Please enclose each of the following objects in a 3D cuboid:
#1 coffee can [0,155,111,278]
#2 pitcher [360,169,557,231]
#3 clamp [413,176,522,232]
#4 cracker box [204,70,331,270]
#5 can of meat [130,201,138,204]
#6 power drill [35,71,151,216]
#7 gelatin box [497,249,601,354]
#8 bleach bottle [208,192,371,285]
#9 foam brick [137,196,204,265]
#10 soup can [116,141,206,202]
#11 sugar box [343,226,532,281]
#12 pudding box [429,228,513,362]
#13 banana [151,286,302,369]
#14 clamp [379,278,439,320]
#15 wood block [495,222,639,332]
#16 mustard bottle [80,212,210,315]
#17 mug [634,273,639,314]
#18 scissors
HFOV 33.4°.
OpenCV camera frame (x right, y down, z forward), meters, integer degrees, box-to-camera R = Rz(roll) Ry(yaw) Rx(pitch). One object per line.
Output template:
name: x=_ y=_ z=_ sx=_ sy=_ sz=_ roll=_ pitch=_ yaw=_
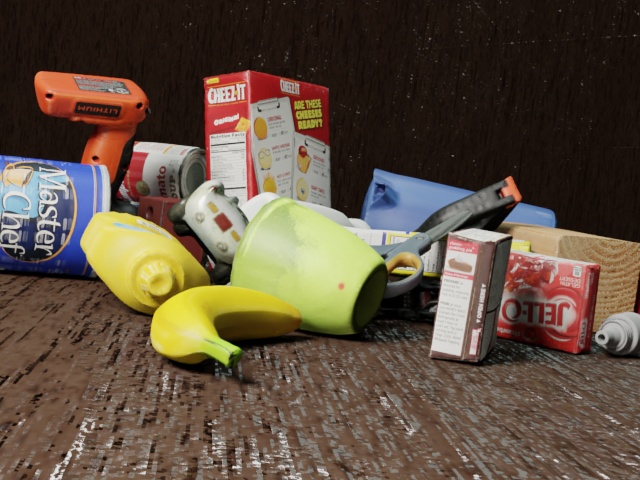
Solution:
coffee can: x=-0.263 y=-0.022 z=0.939 sx=0.140 sy=0.103 sz=0.103 roll=5 pitch=4 yaw=-20
pitcher: x=0.171 y=-0.001 z=1.368 sx=0.243 sy=0.145 sz=0.149 roll=11 pitch=16 yaw=5
clamp: x=0.129 y=0.000 z=1.124 sx=0.210 sy=0.036 sz=0.164 roll=-33 pitch=-21 yaw=27
cracker box: x=-0.056 y=-0.070 z=1.193 sx=0.072 sy=0.214 sz=0.163 roll=-3 pitch=-1 yaw=32
can of meat: x=-0.182 y=-0.024 z=1.267 sx=0.058 sy=0.084 sz=0.101 roll=9 pitch=4 yaw=32
power drill: x=-0.245 y=-0.064 z=1.020 sx=0.184 sy=0.188 sz=0.057 roll=0 pitch=31 yaw=-28
gelatin box: x=0.183 y=0.050 z=0.881 sx=0.089 sy=0.073 sz=0.030 roll=11 pitch=7 yaw=41
bleach bottle: x=-0.007 y=0.001 z=1.101 sx=0.103 sy=0.068 sz=0.250 roll=-35 pitch=-16 yaw=25
foam brick: x=-0.145 y=-0.001 z=1.029 sx=0.051 sy=0.078 sz=0.053 roll=6 pitch=3 yaw=-35
soup can: x=-0.175 y=-0.071 z=1.168 sx=0.102 sy=0.068 sz=0.068 roll=8 pitch=4 yaw=27
sugar box: x=0.109 y=0.017 z=1.006 sx=0.176 sy=0.048 sz=0.093 roll=3 pitch=-2 yaw=11
pudding box: x=0.113 y=0.039 z=0.786 sx=0.039 sy=0.090 sz=0.113 roll=9 pitch=4 yaw=14
banana: x=-0.062 y=0.055 z=0.672 sx=0.069 sy=0.037 sz=0.197 roll=27 pitch=8 yaw=7
clamp: x=0.070 y=0.050 z=0.937 sx=0.120 sy=0.039 sz=0.171 roll=9 pitch=-3 yaw=9
wood block: x=0.234 y=0.033 z=1.099 sx=0.090 sy=0.091 sz=0.206 roll=6 pitch=4 yaw=-14
mustard bottle: x=-0.134 y=0.020 z=0.828 sx=0.096 sy=0.058 sz=0.192 roll=30 pitch=-2 yaw=-16
mug: x=0.340 y=0.055 z=1.020 sx=0.093 sy=0.081 sz=0.117 roll=10 pitch=5 yaw=35
scissors: x=0.066 y=0.004 z=0.924 sx=0.096 sy=0.016 sz=0.201 roll=6 pitch=22 yaw=18
